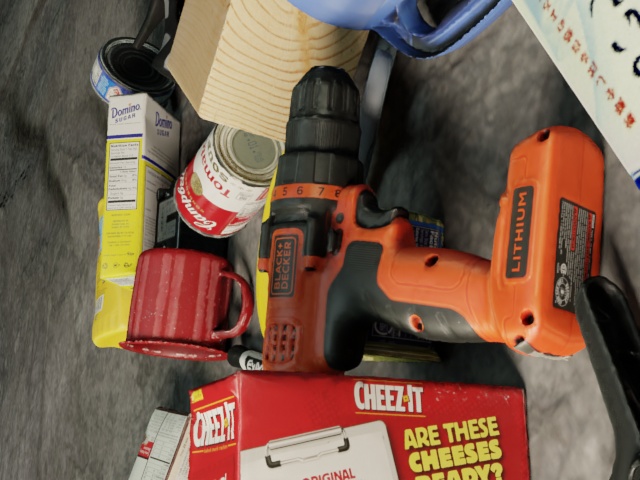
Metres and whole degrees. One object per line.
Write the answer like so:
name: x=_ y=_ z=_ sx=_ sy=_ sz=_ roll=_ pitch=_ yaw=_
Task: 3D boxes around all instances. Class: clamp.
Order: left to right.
clamp: x=0.147 y=0.090 z=0.413 sx=0.120 sy=0.039 sz=0.171 roll=153 pitch=117 yaw=-65

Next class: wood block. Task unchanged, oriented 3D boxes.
wood block: x=-0.044 y=-0.136 z=0.749 sx=0.206 sy=0.090 sz=0.091 roll=-129 pitch=56 yaw=-68

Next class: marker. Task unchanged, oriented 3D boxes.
marker: x=-0.042 y=0.096 z=0.809 sx=0.121 sy=0.020 sz=0.020 roll=6 pitch=89 yaw=64

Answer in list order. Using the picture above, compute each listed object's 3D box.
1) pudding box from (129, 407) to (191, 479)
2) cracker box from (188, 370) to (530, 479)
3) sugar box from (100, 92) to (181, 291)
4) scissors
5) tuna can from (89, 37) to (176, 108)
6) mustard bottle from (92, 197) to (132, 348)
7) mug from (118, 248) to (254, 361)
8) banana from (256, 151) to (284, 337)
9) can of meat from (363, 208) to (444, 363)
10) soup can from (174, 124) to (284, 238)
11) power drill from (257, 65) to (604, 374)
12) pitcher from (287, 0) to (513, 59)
pudding box: x=-0.130 y=0.202 z=0.908 sx=0.090 sy=0.039 sz=0.113 roll=-7 pitch=61 yaw=62
cracker box: x=0.021 y=0.175 z=0.504 sx=0.072 sy=0.164 sz=0.213 roll=-27 pitch=60 yaw=57
sugar box: x=-0.170 y=-0.042 z=1.020 sx=0.093 sy=0.048 sz=0.176 roll=43 pitch=-136 yaw=-71
scissors: x=0.023 y=-0.041 z=0.683 sx=0.096 sy=0.016 sz=0.202 roll=-66 pitch=-11 yaw=-79
tuna can: x=-0.191 y=-0.169 z=1.098 sx=0.034 sy=0.086 sz=0.086 roll=-55 pitch=38 yaw=41
mustard bottle: x=-0.202 y=0.011 z=1.107 sx=0.096 sy=0.058 sz=0.191 roll=144 pitch=127 yaw=-61
mug: x=-0.106 y=0.054 z=0.887 sx=0.117 sy=0.093 sz=0.081 roll=-3 pitch=74 yaw=32
banana: x=-0.017 y=0.008 z=0.765 sx=0.070 sy=0.037 sz=0.198 roll=-14 pitch=71 yaw=48
can of meat: x=0.030 y=0.029 z=0.641 sx=0.102 sy=0.057 sz=0.084 roll=-11 pitch=72 yaw=62
soup can: x=-0.068 y=-0.051 z=0.836 sx=0.102 sy=0.068 sz=0.068 roll=138 pitch=133 yaw=-57
power drill: x=0.049 y=-0.011 z=0.547 sx=0.188 sy=0.057 sz=0.184 roll=-4 pitch=79 yaw=43
pitcher: x=0.069 y=-0.218 z=0.566 sx=0.243 sy=0.149 sz=0.145 roll=-35 pitch=38 yaw=52
